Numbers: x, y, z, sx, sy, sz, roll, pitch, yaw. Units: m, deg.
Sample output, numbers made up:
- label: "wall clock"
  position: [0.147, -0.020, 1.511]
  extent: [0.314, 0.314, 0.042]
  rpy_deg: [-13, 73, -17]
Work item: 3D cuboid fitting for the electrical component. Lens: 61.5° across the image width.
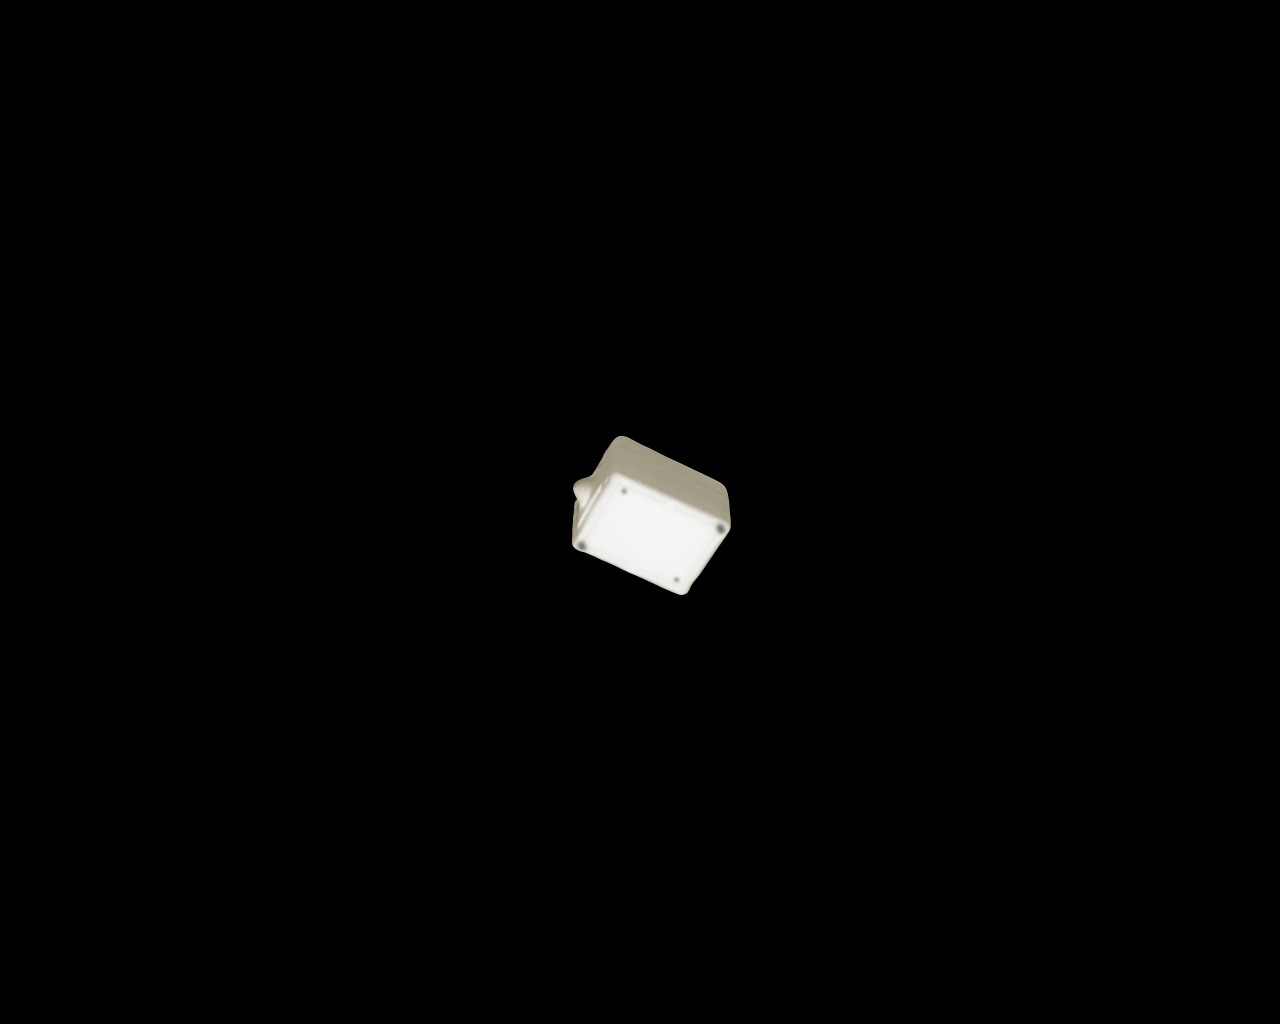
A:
- label: "electrical component"
  position: [0.001, -0.003, 0.650]
  extent: [0.096, 0.061, 0.061]
  rpy_deg: [25, 27, -14]
